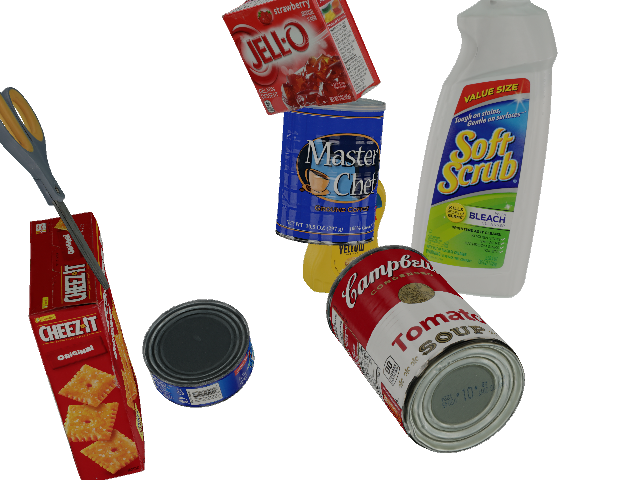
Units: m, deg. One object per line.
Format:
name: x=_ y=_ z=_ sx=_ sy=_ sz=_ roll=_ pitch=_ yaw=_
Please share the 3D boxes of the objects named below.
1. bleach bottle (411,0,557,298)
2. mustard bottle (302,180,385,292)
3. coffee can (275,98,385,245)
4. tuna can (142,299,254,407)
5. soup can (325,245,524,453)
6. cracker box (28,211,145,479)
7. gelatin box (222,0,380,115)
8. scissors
bleach bottle: x=0.124 y=-0.084 z=0.828 sx=0.103 sy=0.251 sz=0.068 roll=9 pitch=23 yaw=15
mustard bottle: x=0.031 y=-0.032 z=1.287 sx=0.096 sy=0.192 sz=0.058 roll=-7 pitch=29 yaw=-20
coffee can: x=0.009 y=-0.074 z=1.083 sx=0.103 sy=0.140 sz=0.103 roll=4 pitch=12 yaw=-1
tuna can: x=-0.096 y=0.090 z=0.851 sx=0.086 sy=0.086 sz=0.034 roll=0 pitch=-43 yaw=9
soup can: x=0.052 y=0.055 z=0.559 sx=0.068 sy=0.068 sz=0.102 roll=0 pitch=26 yaw=-24
cracker box: x=-0.229 y=0.104 z=1.052 sx=0.072 sy=0.214 sz=0.164 roll=-11 pitch=34 yaw=-8
gelatin box: x=-0.014 y=-0.121 z=0.674 sx=0.089 sy=0.073 sz=0.030 roll=0 pitch=31 yaw=48
scissors: x=-0.237 y=-0.055 z=0.940 sx=0.016 sy=0.201 sz=0.096 roll=-27 pitch=24 yaw=9
